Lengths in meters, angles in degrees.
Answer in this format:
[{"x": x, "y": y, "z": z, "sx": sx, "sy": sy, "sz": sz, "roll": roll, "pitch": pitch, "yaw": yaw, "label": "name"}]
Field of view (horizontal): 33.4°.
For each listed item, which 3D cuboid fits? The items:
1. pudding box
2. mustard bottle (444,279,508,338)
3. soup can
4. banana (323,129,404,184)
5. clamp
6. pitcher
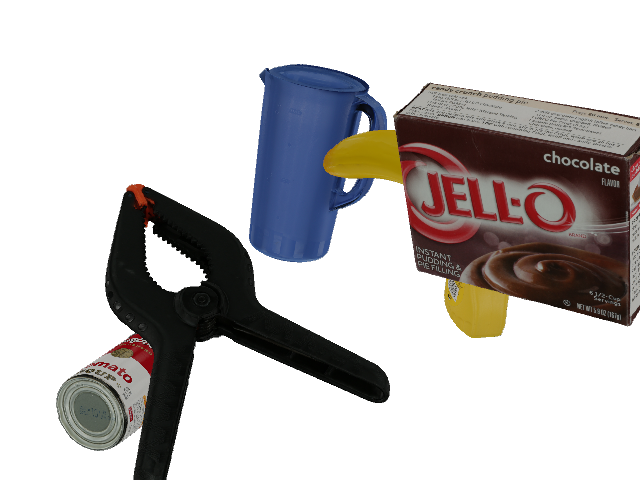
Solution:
[{"x": 0.093, "y": -0.018, "z": 0.483, "sx": 0.114, "sy": 0.090, "sz": 0.039, "roll": 13, "pitch": 44, "yaw": 31, "label": "pudding box"}, {"x": 0.159, "y": -0.005, "z": 1.035, "sx": 0.058, "sy": 0.192, "sz": 0.096, "roll": -3, "pitch": 35, "yaw": -7, "label": "mustard bottle"}, {"x": -0.167, "y": 0.125, "z": 0.899, "sx": 0.069, "sy": 0.068, "sz": 0.102, "roll": 0, "pitch": 16, "yaw": 23, "label": "soup can"}, {"x": 0.068, "y": -0.041, "z": 0.766, "sx": 0.037, "sy": 0.070, "sz": 0.198, "roll": 11, "pitch": 21, "yaw": -43, "label": "banana"}, {"x": -0.063, "y": 0.047, "z": 0.664, "sx": 0.164, "sy": 0.210, "sz": 0.036, "roll": -14, "pitch": -32, "yaw": -21, "label": "clamp"}, {"x": -0.014, "y": -0.096, "z": 1.371, "sx": 0.144, "sy": 0.243, "sz": 0.149, "roll": 4, "pitch": 21, "yaw": -16, "label": "pitcher"}]
